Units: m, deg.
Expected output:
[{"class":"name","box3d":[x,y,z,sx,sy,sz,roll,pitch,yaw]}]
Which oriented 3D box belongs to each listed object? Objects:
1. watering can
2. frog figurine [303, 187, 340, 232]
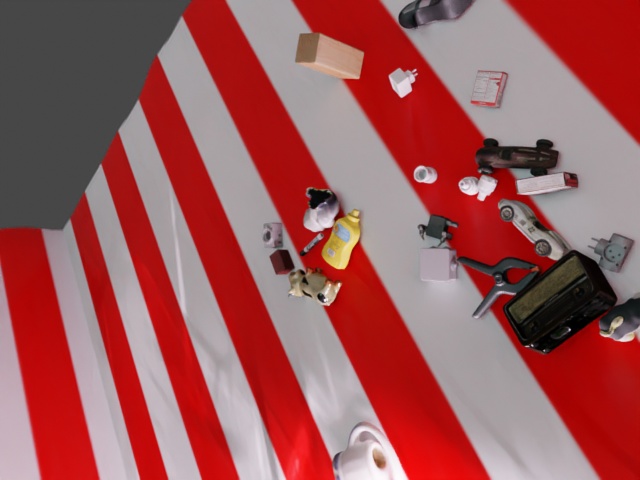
[{"class":"watering can","box3d":[0.158,0.710,1.482,0.104,0.353,0.221,3,-33,-46]},{"class":"frog figurine","box3d":[0.005,-0.085,1.683,0.123,0.155,0.140,-22,46,-16]}]
